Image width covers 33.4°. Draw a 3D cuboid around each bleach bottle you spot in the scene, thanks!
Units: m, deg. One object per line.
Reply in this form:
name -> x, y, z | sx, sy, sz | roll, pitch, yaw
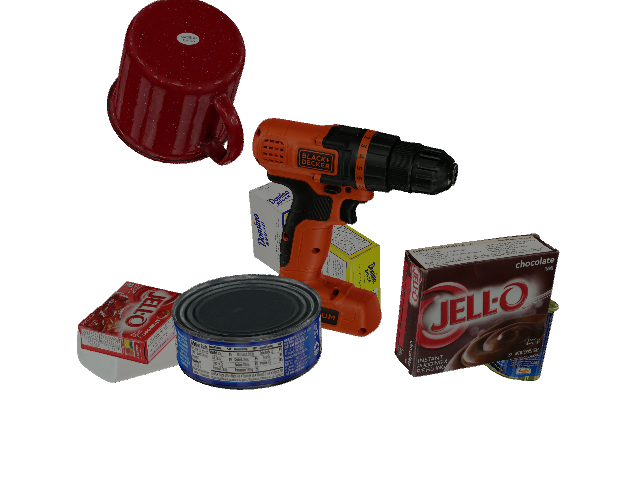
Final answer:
bleach bottle -> -0.200, 0.131, 1.465 | 0.250, 0.068, 0.103 | -9, 23, -42

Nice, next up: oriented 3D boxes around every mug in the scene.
mug -> -0.092, -0.104, 0.740 | 0.093, 0.117, 0.082 | -27, -18, -27

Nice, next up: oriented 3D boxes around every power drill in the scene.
power drill -> 0.025, -0.011, 0.957 | 0.185, 0.188, 0.057 | 13, 24, 19

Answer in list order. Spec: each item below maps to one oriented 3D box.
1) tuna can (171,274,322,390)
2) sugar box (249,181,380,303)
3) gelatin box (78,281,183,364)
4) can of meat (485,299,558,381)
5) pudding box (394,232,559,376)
tuna can -> -0.041, 0.051, 0.612 | 0.086, 0.034, 0.086 | -2, 22, 1
sugar box -> -0.007, 0.011, 1.156 | 0.048, 0.093, 0.176 | -25, 41, -29
gelatin box -> -0.172, 0.075, 1.003 | 0.073, 0.030, 0.089 | 11, 31, 21
can of meat -> 0.203, 0.094, 1.145 | 0.057, 0.084, 0.102 | 2, 17, -23
pudding box -> 0.114, 0.046, 0.786 | 0.113, 0.090, 0.039 | -9, 31, -22
